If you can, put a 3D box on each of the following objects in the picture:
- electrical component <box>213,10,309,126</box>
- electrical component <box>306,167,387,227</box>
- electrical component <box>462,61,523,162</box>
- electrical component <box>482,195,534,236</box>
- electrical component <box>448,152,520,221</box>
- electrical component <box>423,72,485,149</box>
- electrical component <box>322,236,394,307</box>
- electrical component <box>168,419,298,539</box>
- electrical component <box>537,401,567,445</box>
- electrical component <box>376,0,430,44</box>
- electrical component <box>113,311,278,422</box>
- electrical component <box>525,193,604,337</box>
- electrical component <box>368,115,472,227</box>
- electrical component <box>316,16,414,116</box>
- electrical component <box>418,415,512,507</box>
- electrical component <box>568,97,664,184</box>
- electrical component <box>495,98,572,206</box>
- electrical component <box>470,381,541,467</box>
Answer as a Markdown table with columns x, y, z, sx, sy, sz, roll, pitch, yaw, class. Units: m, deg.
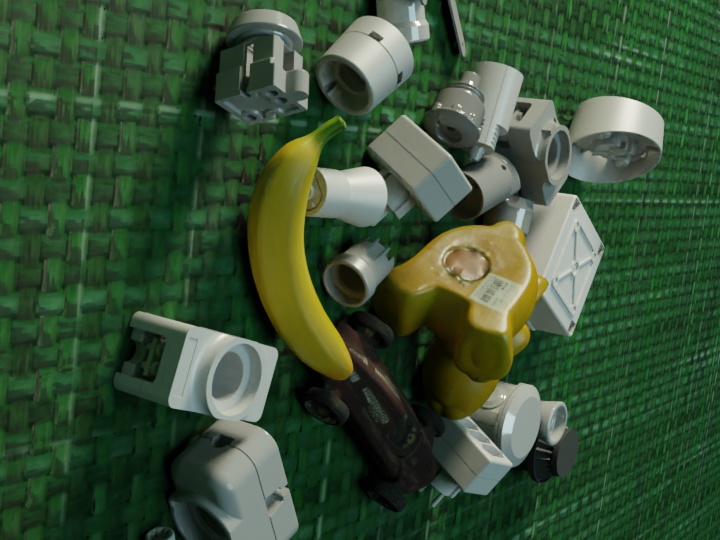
| x | y | z | sx | sy | sz | roll | pitch | yaw | class |
| --- | --- | --- | --- | --- | --- | --- | --- | --- | --- |
| -0.060 | -0.126 | 0.664 | 0.048 | 0.066 | 0.055 | 30 | 56 | -55 | electrical component |
| -0.017 | -0.054 | 0.763 | 0.065 | 0.044 | 0.044 | 1 | 99 | -51 | electrical component |
| 0.107 | -0.131 | 0.916 | 0.043 | 0.043 | 0.081 | 27 | 78 | -55 | electrical component |
| 0.132 | -0.037 | 0.981 | 0.043 | 0.043 | 0.062 | 12 | 91 | -56 | electrical component |
| 0.109 | -0.076 | 0.935 | 0.081 | 0.043 | 0.043 | -31 | 124 | -47 | electrical component |
| 0.082 | -0.134 | 0.879 | 0.048 | 0.048 | 0.062 | 56 | 48 | -47 | electrical component |
| 0.000 | 0.000 | 0.806 | 0.046 | 0.040 | 0.040 | -44 | 133 | -47 | electrical component |
| -0.085 | 0.154 | 0.715 | 0.059 | 0.054 | 0.095 | -41 | 132 | -41 | electrical component |
| 0.176 | 0.149 | 1.089 | 0.045 | 0.055 | 0.045 | -22 | 117 | -51 | electrical component |
| 0.030 | -0.191 | 0.791 | 0.040 | 0.040 | 0.046 | -25 | 114 | -50 | electrical component |
| -0.097 | 0.062 | 0.668 | 0.089 | 0.056 | 0.050 | 23 | 81 | -55 | electrical component |
| 0.186 | -0.006 | 1.056 | 0.108 | 0.056 | 0.108 | 47 | 61 | -50 | electrical component |
| 0.031 | -0.064 | 0.815 | 0.077 | 0.065 | 0.047 | -42 | 140 | 0 | electrical component |
| 0.002 | -0.141 | 0.753 | 0.047 | 0.055 | 0.055 | -49 | 136 | -31 | electrical component |
| 0.083 | 0.177 | 0.962 | 0.076 | 0.065 | 0.047 | -50 | 146 | 11 | electrical component |
| 0.256 | -0.130 | 1.088 | 0.099 | 0.099 | 0.064 | 41 | 60 | -52 | electrical component |
| 0.157 | -0.108 | 0.983 | 0.050 | 0.056 | 0.089 | -53 | 138 | -32 | electrical component |
| 0.138 | 0.145 | 1.037 | 0.080 | 0.051 | 0.080 | -22 | 117 | -51 | electrical component |
